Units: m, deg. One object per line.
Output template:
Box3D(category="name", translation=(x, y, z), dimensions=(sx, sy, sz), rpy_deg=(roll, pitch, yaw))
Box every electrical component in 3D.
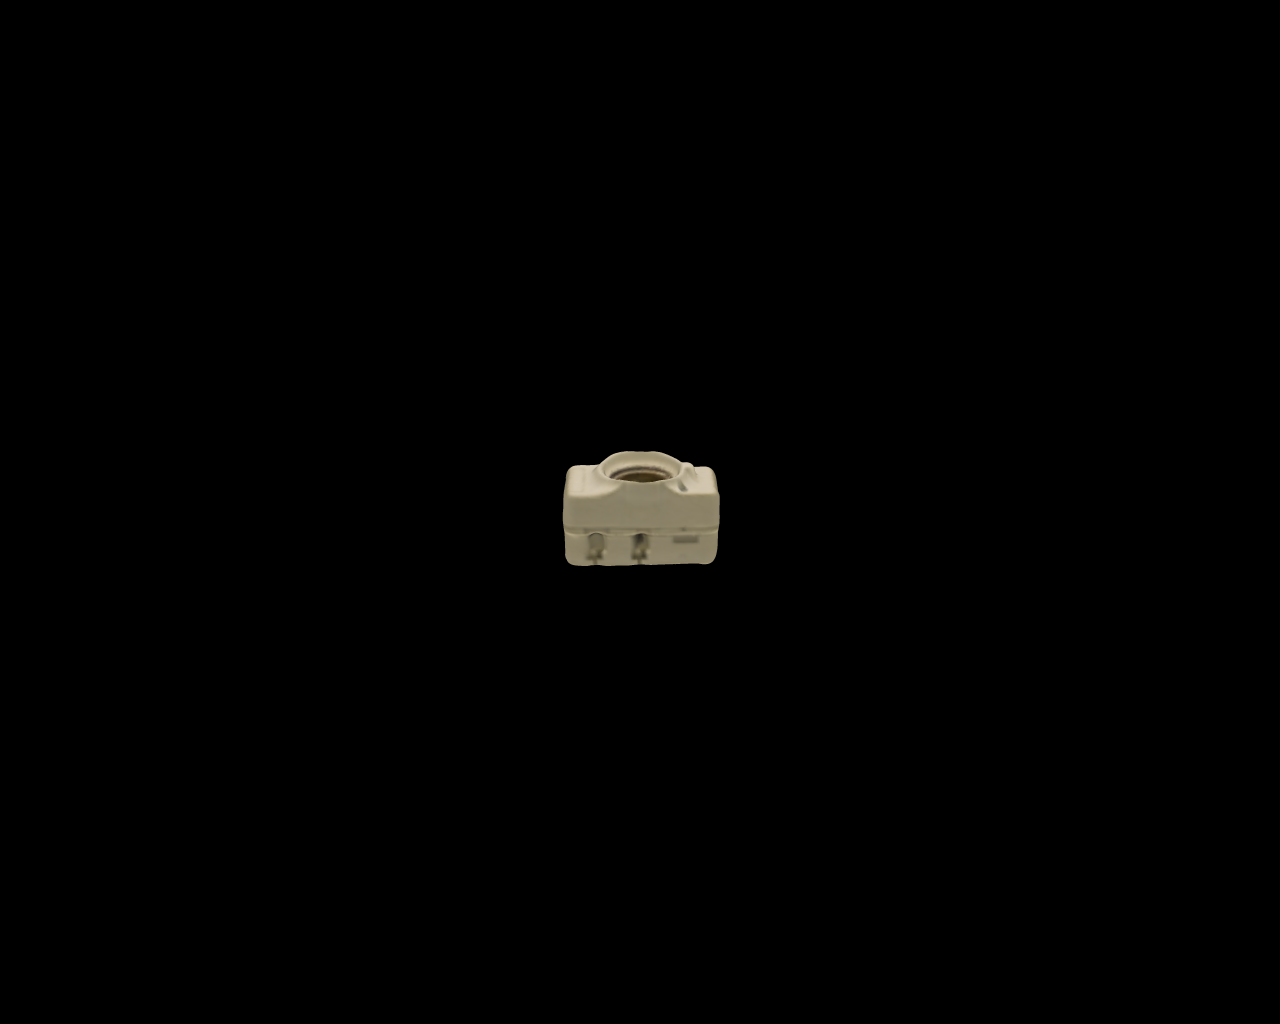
Box3D(category="electrical component", translation=(0.001, -0.003, 0.650), dimensions=(0.089, 0.055, 0.050), rpy_deg=(0, 24, 0))
